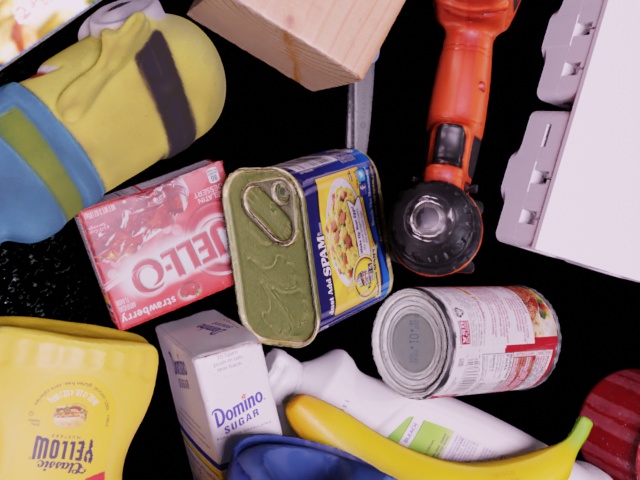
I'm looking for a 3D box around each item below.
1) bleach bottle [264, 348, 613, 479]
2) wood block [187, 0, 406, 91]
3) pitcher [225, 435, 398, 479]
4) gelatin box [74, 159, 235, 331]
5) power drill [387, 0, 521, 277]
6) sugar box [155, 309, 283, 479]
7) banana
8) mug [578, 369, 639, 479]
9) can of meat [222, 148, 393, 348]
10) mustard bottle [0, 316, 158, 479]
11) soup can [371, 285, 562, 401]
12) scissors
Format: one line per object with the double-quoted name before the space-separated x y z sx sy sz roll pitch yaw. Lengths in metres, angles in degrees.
"bleach bottle" 0.069 0.135 0.679 0.250 0.068 0.102 34 82 -19
"wood block" 0.021 -0.195 0.584 0.090 0.091 0.206 29 85 -18
"pitcher" -0.026 0.228 0.515 0.149 0.145 0.243 20 95 -17
"gelatin box" -0.088 0.001 0.617 0.089 0.030 0.073 -21 104 -17
"power drill" 0.075 -0.072 0.602 0.057 0.184 0.187 10 88 7
"sugar box" -0.046 0.134 0.617 0.048 0.093 0.176 -14 102 -20
"banana" 0.071 0.133 0.630 0.197 0.037 0.069 8 72 -19
"mug" 0.238 0.127 0.731 0.117 0.082 0.093 -45 110 -10
"can of meat" -0.004 0.001 0.618 0.083 0.058 0.102 -22 108 -51
"mustard bottle" -0.155 0.143 0.595 0.096 0.058 0.191 10 94 -27
"soup can" 0.090 0.062 0.657 0.102 0.069 0.068 2 97 -41
"scissors" 0.011 -0.129 0.645 0.096 0.016 0.202 19 89 -20
